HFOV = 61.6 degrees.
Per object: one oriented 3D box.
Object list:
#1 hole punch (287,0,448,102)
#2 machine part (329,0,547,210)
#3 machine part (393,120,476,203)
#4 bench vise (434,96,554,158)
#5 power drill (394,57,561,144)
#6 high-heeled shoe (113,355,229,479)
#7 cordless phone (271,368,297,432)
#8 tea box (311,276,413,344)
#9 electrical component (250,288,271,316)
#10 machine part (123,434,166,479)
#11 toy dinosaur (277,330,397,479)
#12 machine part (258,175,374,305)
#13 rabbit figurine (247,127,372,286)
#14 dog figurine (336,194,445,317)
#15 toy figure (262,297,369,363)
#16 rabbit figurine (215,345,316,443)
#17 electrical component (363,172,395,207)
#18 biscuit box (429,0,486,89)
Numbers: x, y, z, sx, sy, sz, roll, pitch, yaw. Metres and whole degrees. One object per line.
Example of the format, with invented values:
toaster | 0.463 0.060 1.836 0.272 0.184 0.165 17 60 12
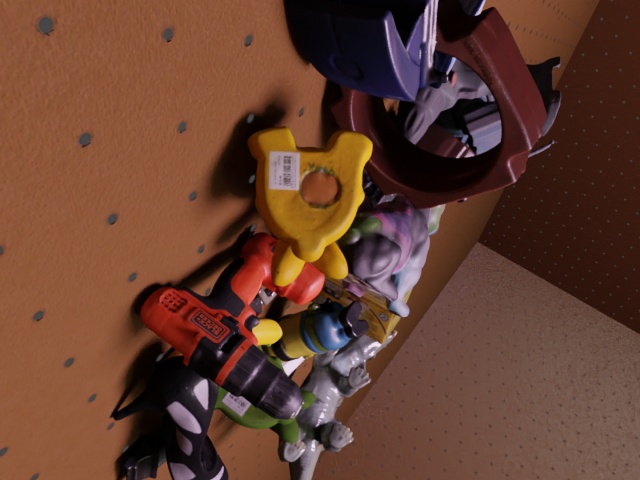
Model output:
hole punch | 0.040 -0.182 0.490 0.092 0.142 0.115 -47 145 -33
machine part | 0.128 -0.145 0.599 0.201 0.201 0.087 -16 -156 45
machine part | 0.177 -0.127 0.859 0.056 0.179 0.179 -54 161 -3
bench vise | 0.252 -0.199 0.906 0.129 0.223 0.240 -34 173 3
power drill | 0.219 -0.202 0.748 0.085 0.207 0.232 77 26 -59
high-heeled shoe | -0.134 0.223 0.654 0.145 0.086 0.248 -27 133 6
cordless phone | -0.076 0.266 1.023 0.184 0.089 0.146 -62 164 -22
tea box | 0.052 0.079 0.862 0.068 0.170 0.098 -49 161 -37
electrical component | -0.101 0.089 0.723 0.094 0.021 0.063 -39 155 -26
machine part | -0.210 0.278 0.734 0.139 0.039 0.084 -34 145 -47
toy dinosaur | -0.001 0.304 0.967 0.405 0.131 0.192 -59 174 -24
machine part | -0.002 -0.002 0.747 0.243 0.079 0.079 -49 160 -26
rabbit figurine | -0.010 -0.035 0.580 0.173 0.122 0.162 -176 -102 -80
dog figurine | 0.098 -0.026 0.712 0.191 0.109 0.219 45 67 -50
toy figure | -0.016 0.142 0.842 0.180 0.082 0.089 -20 161 38
rabbit figurine | -0.087 0.235 0.841 0.121 0.159 0.170 -62 179 -18
electrical component | 0.091 -0.068 0.909 0.134 0.058 0.114 -57 160 -3
biscuit box | 0.159 -0.271 0.685 0.203 0.063 0.059 -57 167 -41
